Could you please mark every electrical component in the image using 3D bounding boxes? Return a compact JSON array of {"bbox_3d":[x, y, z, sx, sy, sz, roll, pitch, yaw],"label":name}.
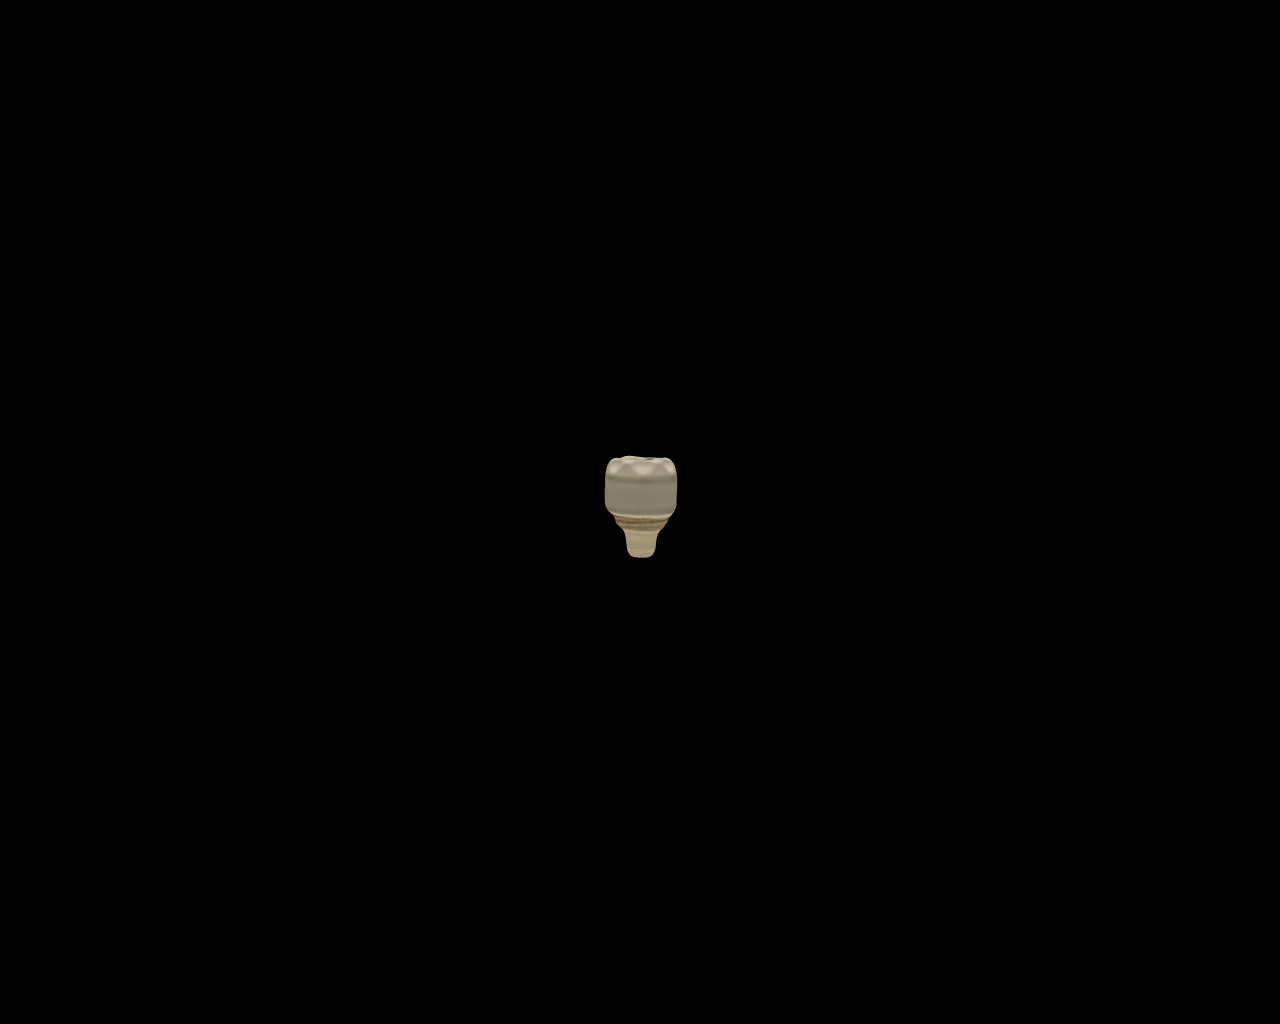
[{"bbox_3d":[0.001,-0.003,0.650,0.043,0.062,0.043,0,7,0],"label":"electrical component"}]
